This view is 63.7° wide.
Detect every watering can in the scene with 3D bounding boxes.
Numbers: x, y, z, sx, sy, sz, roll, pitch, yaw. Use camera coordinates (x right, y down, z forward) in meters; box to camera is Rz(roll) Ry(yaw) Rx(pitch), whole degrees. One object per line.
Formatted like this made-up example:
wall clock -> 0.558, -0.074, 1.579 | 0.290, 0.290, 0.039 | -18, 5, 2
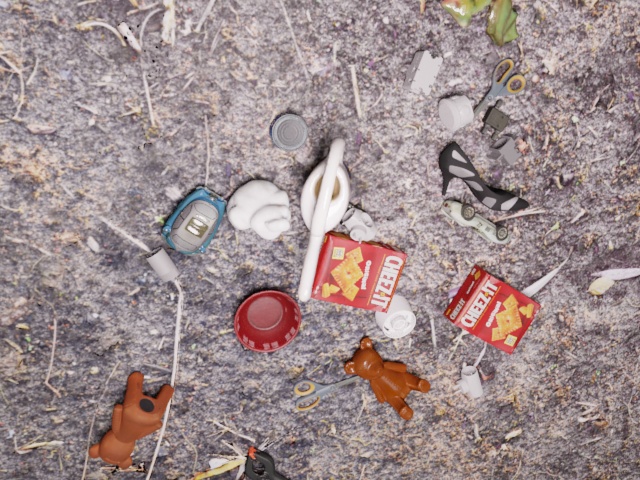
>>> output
watering can -> 0.003, -0.057, 1.129 | 0.104, 0.227, 0.344 | 14, 103, 2

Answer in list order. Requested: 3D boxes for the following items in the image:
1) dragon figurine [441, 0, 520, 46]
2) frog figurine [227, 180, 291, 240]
dragon figurine -> 0.444, -0.572, 1.180 | 0.413, 0.124, 0.237 | -17, 132, -29
frog figurine -> -0.131, -0.064, 1.120 | 0.138, 0.161, 0.121 | -14, 107, -10
